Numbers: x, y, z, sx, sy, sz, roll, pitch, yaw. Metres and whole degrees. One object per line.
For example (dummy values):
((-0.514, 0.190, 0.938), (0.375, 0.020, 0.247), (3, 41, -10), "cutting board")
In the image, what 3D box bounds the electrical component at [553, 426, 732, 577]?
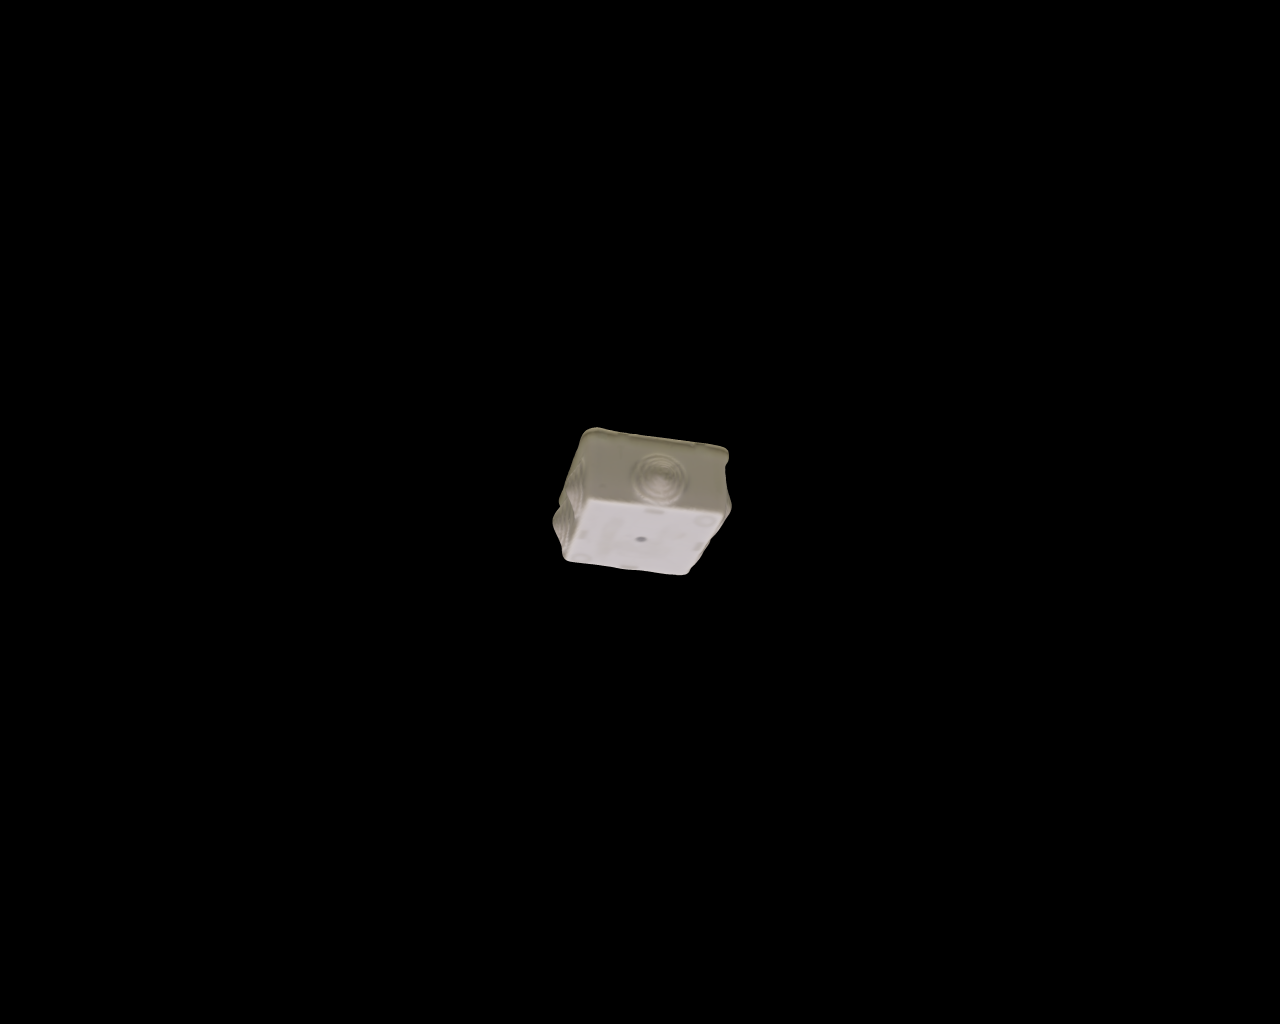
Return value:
((0.001, -0.003, 0.650), (0.100, 0.048, 0.099), (7, -31, -13), "electrical component")
